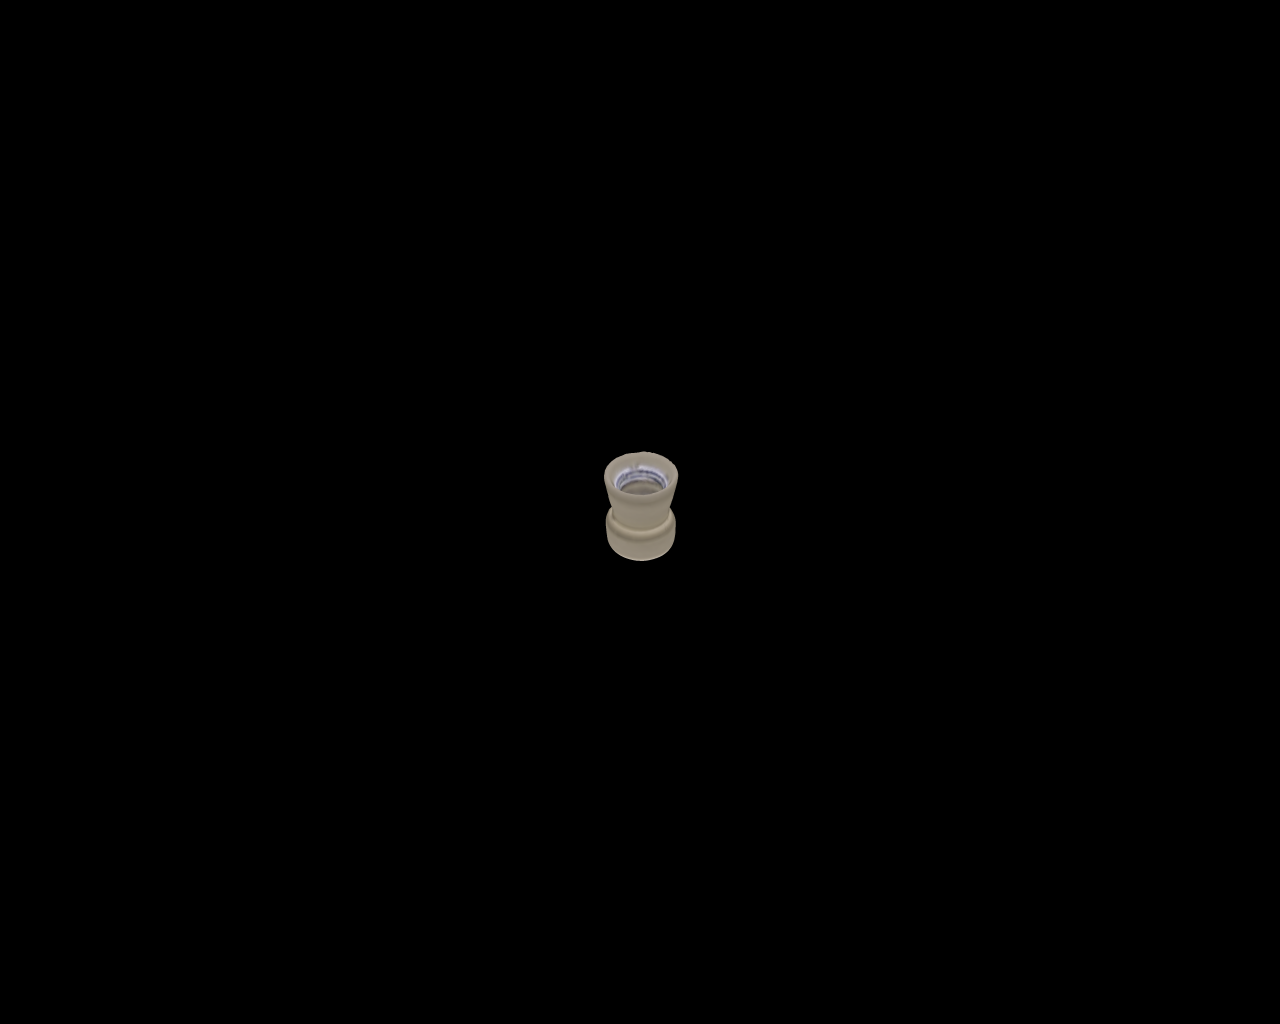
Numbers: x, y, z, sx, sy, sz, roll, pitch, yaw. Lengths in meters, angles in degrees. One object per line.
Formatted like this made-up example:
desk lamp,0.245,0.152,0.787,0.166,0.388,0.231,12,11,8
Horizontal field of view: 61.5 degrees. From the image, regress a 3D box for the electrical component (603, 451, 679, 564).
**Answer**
electrical component,0.001,-0.003,0.650,0.045,0.055,0.045,0,40,0
